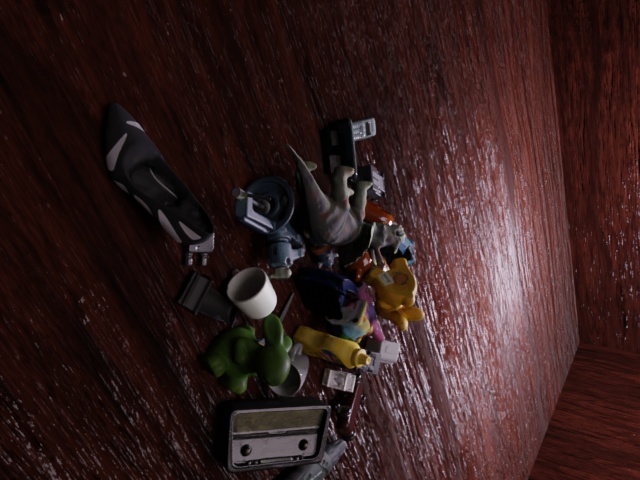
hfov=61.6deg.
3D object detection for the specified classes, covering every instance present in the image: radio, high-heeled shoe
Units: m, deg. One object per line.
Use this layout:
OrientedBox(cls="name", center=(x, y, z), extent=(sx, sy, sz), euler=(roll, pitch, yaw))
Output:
OrientedBox(cls="radio", center=(-0.097, 0.401, 1.120), extent=(0.229, 0.073, 0.131), euler=(6, 90, -27))
OrientedBox(cls="high-heeled shoe", center=(-0.258, -0.102, 0.864), extent=(0.086, 0.145, 0.248), euler=(-44, 128, -40))

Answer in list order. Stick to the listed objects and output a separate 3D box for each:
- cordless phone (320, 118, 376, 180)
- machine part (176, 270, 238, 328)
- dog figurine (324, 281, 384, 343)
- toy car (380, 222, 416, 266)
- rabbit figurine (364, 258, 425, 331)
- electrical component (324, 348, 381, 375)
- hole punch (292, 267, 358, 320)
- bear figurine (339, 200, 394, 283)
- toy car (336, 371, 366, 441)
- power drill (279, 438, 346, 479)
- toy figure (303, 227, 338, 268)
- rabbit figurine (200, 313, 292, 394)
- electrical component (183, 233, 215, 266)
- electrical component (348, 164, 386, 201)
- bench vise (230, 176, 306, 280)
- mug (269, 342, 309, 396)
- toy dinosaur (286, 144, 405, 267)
OrientedBox(cls="cordless phone", center=(0.089, -0.232, 1.332), extent=(0.184, 0.089, 0.146), euler=(-27, 114, -51))
OrientedBox(cls="machine part", center=(-0.211, 0.118, 1.035), extent=(0.138, 0.039, 0.084), euler=(45, 55, -42))
OrientedBox(cls="dog figurine", center=(0.095, 0.215, 1.359), extent=(0.192, 0.109, 0.219), euler=(-82, 154, -46))
OrientedBox(cls="toy car", center=(0.191, 0.003, 1.481), extent=(0.161, 0.109, 0.103), euler=(47, 35, -29))
OrientedBox(cls="rabbit figurine", center=(0.195, 0.152, 1.387), extent=(0.122, 0.162, 0.173), euler=(-28, 154, -29))
OrientedBox(cls="electrical component", center=(0.087, 0.300, 1.363), extent=(0.134, 0.115, 0.058), euler=(25, 77, -48))
OrientedBox(cls="hole punch", center=(0.019, 0.108, 1.249), extent=(0.092, 0.142, 0.115), euler=(-50, 144, -33))
OrientedBox(cls="bear figurine", center=(0.099, -0.001, 1.365), extent=(0.195, 0.132, 0.120), euler=(-59, -179, 14))
OrientedBox(cls="toy car", center=(0.078, 0.424, 1.392), extent=(0.202, 0.053, 0.089), euler=(-62, 140, -61))
OrientedBox(cls="power drill", center=(-0.024, 0.488, 1.287), extent=(0.232, 0.086, 0.207), euler=(-32, 125, -44))
OrientedBox(cls="toy figure", center=(-0.001, -0.004, 1.264), extent=(0.058, 0.064, 0.154), euler=(-100, 176, -59))
OrientedBox(cls="rabbit figurine", center=(-0.118, 0.233, 1.057), extent=(0.159, 0.170, 0.121), euler=(-50, 130, -35))
OrientedBox(cls="electrical component", center=(-0.230, 0.003, 1.009), extent=(0.063, 0.021, 0.094), euler=(5, 91, -51))
OrientedBox(cls="electrical component", center=(0.122, -0.155, 1.392), extent=(0.119, 0.048, 0.075), euler=(29, 52, -50))
OrientedBox(cls="bench vise", center=(-0.110, -0.036, 1.060), extent=(0.240, 0.129, 0.223), euler=(34, 60, -66))
OrientedBox(cls="mug", center=(-0.063, 0.277, 1.195), extent=(0.107, 0.081, 0.109), euler=(-25, 125, -74))
OrientedBox(cls="toy dinosaur", center=(0.029, -0.052, 1.158), extent=(0.404, 0.131, 0.192), euler=(19, 71, -50))
